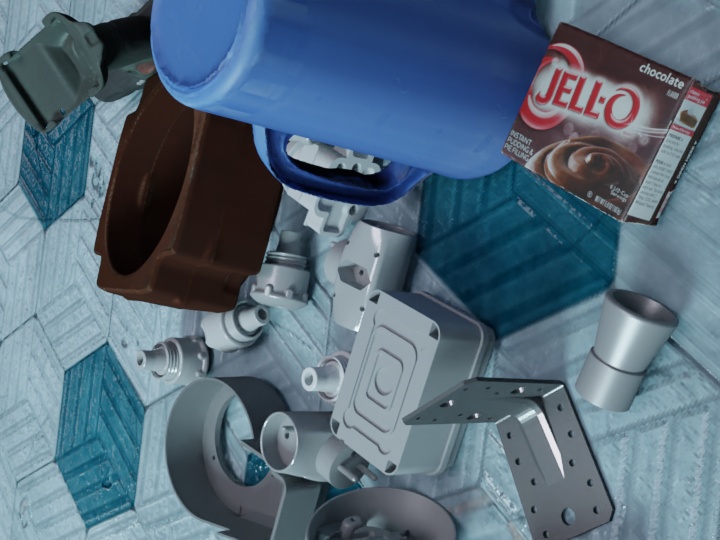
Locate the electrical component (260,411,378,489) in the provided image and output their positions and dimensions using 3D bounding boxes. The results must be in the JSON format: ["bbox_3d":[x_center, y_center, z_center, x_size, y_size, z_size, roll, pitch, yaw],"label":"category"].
[{"bbox_3d":[-0.019,0.133,0.779,0.079,0.077,0.044,31,108,45],"label":"electrical component"}]

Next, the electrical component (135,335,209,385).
[{"bbox_3d":[-0.170,0.081,0.964,0.048,0.062,0.048,-8,80,48],"label":"electrical component"}]

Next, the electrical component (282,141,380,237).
[{"bbox_3d":[-0.026,-0.073,0.827,0.057,0.058,0.078,37,113,41],"label":"electrical component"}]

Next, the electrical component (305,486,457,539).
[{"bbox_3d":[0.010,0.193,0.727,0.099,0.099,0.064,31,114,46],"label":"electrical component"}]

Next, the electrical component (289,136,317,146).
[{"bbox_3d":[-0.035,-0.162,0.778,0.056,0.108,0.108,9,125,28],"label":"electrical component"}]

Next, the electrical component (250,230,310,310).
[{"bbox_3d":[-0.061,0.000,0.867,0.048,0.048,0.062,4,82,48],"label":"electrical component"}]

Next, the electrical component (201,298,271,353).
[{"bbox_3d":[-0.101,0.044,0.907,0.062,0.043,0.043,-21,70,43],"label":"electrical component"}]

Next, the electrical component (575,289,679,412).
[{"bbox_3d":[0.152,0.049,0.626,0.044,0.044,0.065,39,119,43],"label":"electrical component"}]

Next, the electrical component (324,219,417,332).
[{"bbox_3d":[0.000,0.000,0.799,0.079,0.043,0.077,25,104,47],"label":"electrical component"}]

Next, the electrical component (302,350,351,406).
[{"bbox_3d":[-0.014,0.080,0.790,0.048,0.062,0.048,-7,80,47],"label":"electrical component"}]

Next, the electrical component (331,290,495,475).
[{"bbox_3d":[0.036,0.076,0.738,0.078,0.057,0.113,29,107,46],"label":"electrical component"}]
